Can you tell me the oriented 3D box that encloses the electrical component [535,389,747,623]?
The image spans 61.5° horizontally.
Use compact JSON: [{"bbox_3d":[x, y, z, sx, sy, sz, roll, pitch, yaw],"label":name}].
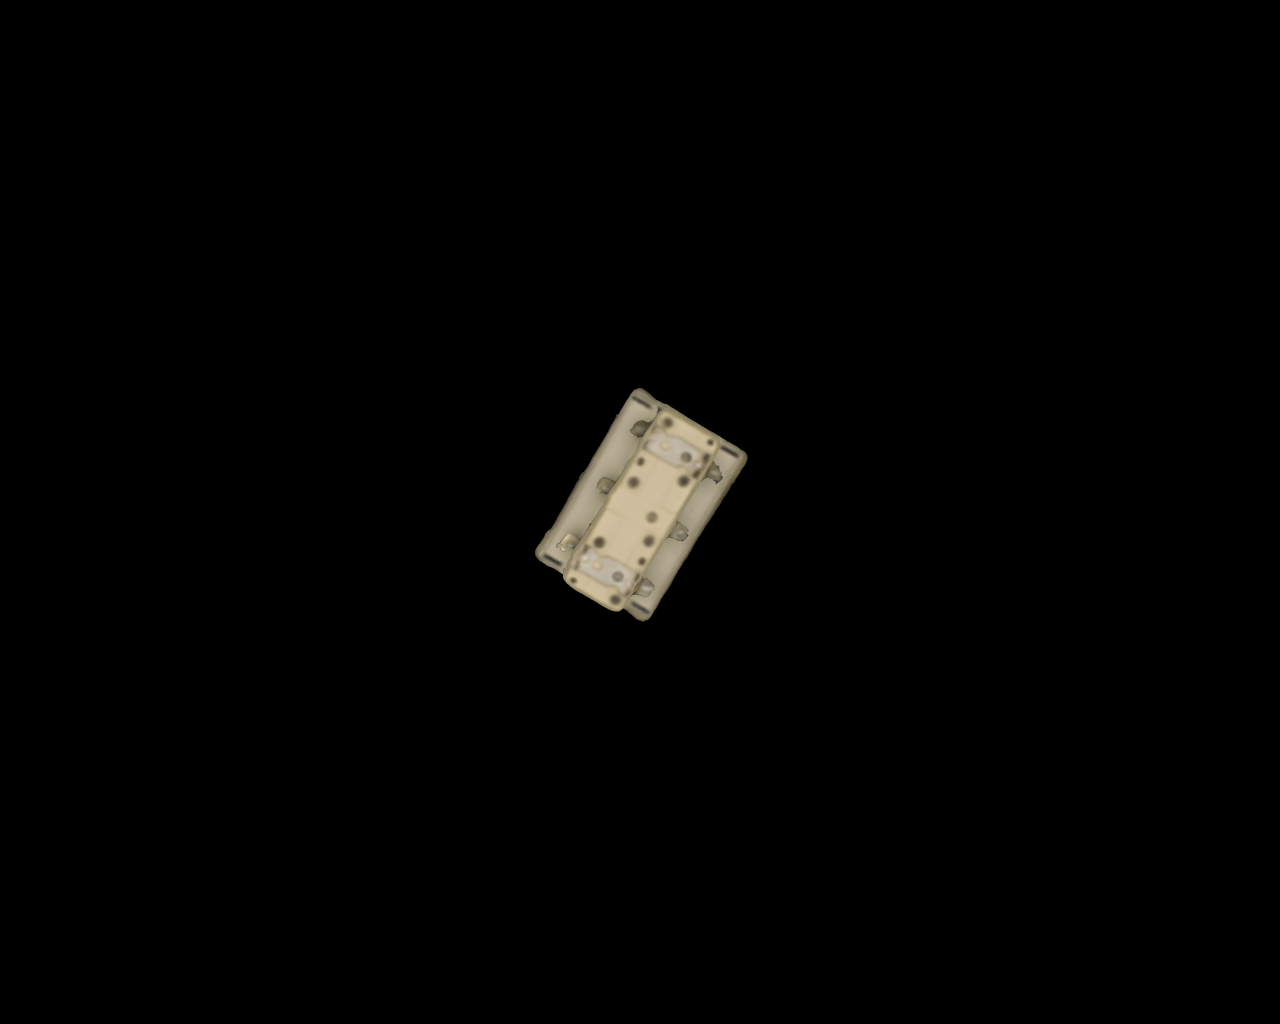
[{"bbox_3d":[0.001,-0.003,0.650,0.079,0.121,0.063,32,4,-2],"label":"electrical component"}]
